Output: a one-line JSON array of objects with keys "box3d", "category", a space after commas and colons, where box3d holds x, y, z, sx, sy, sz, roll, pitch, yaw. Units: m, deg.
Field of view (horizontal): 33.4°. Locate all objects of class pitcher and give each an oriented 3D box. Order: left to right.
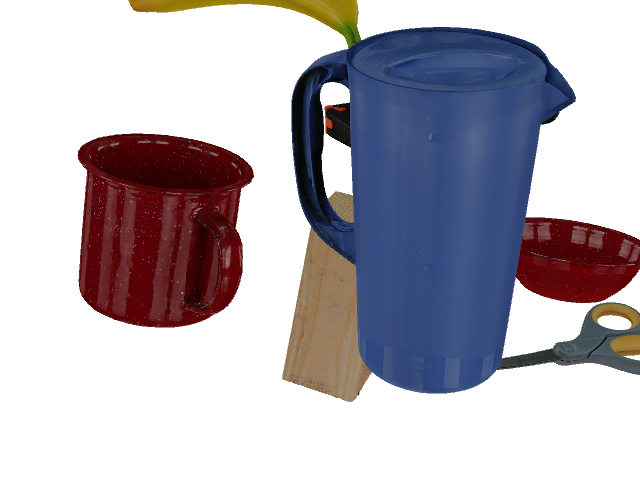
[{"box3d": [0.072, -0.020, 0.747, 0.144, 0.243, 0.149, -14, 31, -25], "category": "pitcher"}]

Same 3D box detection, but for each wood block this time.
[{"box3d": [0.027, 0.063, 1.202, 0.090, 0.206, 0.090, 17, 23, 13], "category": "wood block"}]

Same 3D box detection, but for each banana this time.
[{"box3d": [-0.052, -0.194, 0.833, 0.198, 0.069, 0.037, 13, -40, 17], "category": "banana"}]

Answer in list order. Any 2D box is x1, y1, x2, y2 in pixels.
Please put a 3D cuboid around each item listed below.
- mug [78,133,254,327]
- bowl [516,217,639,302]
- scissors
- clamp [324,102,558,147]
[{"box3d": [-0.080, -0.001, 0.572, 0.093, 0.081, 0.117, -11, 29, -42], "category": "mug"}, {"box3d": [0.257, 0.023, 1.105, 0.162, 0.055, 0.162, 5, 17, -2], "category": "bowl"}, {"box3d": [0.201, 0.081, 0.875, 0.201, 0.016, 0.096, 3, 31, -11], "category": "scissors"}, {"box3d": [0.108, -0.100, 0.957, 0.210, 0.036, 0.164, 13, 36, 23], "category": "clamp"}]
